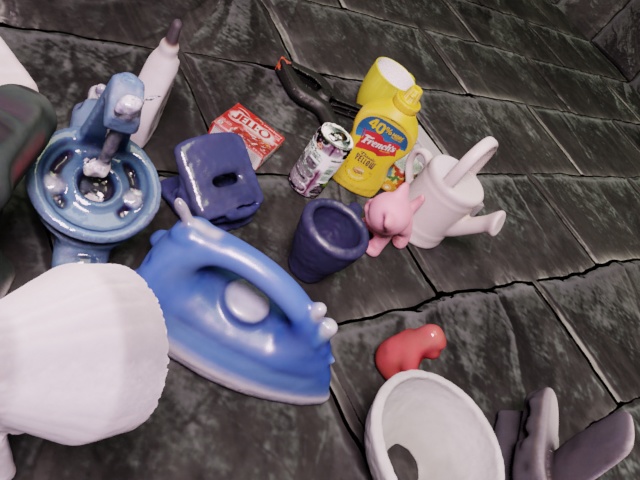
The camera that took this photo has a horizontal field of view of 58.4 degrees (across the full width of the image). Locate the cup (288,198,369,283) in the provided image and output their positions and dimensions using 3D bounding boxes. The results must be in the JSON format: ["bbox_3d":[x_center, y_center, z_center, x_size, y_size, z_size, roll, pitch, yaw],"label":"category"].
[{"bbox_3d":[0.007,0.003,0.724,0.091,0.094,0.118,40,40,2],"label":"cup"}]

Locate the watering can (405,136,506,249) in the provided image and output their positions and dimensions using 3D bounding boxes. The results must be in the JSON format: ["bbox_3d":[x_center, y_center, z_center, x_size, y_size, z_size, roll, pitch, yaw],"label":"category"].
[{"bbox_3d":[0.205,-0.077,0.867,0.173,0.193,0.101,36,40,-3],"label":"watering can"}]

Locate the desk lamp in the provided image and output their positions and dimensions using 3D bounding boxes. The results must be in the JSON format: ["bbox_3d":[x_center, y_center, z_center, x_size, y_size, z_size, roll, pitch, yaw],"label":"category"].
[{"bbox_3d":[-0.223,0.108,0.365,0.204,0.213,0.117,-12,61,-42],"label":"desk lamp"}]

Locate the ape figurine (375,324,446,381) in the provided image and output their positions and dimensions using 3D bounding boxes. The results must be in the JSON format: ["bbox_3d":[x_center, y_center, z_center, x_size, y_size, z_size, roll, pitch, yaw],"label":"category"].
[{"bbox_3d":[0.116,0.135,0.688,0.076,0.092,0.078,32,41,-8],"label":"ape figurine"}]

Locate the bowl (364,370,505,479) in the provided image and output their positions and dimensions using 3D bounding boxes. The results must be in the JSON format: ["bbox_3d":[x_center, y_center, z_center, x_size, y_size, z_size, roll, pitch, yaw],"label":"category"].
[{"bbox_3d":[0.108,0.229,0.610,0.168,0.074,0.167,21,44,-21],"label":"bowl"}]

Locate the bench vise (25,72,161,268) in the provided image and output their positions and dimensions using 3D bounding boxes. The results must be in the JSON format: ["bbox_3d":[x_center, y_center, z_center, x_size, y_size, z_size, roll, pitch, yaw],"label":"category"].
[{"bbox_3d":[-0.219,-0.094,0.547,0.122,0.219,0.207,-7,58,-40],"label":"bench vise"}]

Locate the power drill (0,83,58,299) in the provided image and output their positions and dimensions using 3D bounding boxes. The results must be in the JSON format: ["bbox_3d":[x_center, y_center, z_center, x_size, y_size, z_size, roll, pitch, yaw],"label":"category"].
[{"bbox_3d":[-0.275,-0.010,0.438,0.076,0.208,0.229,22,43,-19],"label":"power drill"}]

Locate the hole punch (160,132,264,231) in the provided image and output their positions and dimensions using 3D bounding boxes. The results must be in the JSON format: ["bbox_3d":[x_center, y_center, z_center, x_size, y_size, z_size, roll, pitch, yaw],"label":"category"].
[{"bbox_3d":[-0.123,-0.068,0.695,0.109,0.091,0.101,-24,70,-46],"label":"hole punch"}]

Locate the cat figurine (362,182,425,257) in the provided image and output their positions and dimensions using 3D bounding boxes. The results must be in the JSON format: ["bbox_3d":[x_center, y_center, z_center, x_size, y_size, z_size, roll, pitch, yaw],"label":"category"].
[{"bbox_3d":[0.104,-0.036,0.814,0.128,0.117,0.067,-19,66,-45],"label":"cat figurine"}]

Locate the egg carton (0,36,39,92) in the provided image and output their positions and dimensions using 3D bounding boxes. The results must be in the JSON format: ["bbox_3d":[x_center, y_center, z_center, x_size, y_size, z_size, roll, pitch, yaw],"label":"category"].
[{"bbox_3d":[-0.376,-0.171,0.616,0.150,0.069,0.107,49,41,12],"label":"egg carton"}]

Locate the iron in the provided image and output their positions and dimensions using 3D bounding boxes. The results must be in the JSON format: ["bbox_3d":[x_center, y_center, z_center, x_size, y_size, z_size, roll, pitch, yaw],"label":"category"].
[{"bbox_3d":[-0.068,0.066,0.575,0.258,0.141,0.119,33,41,-7],"label":"iron"}]

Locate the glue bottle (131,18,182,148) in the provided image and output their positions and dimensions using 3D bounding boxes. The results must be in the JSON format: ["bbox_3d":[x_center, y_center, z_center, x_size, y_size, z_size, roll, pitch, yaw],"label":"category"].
[{"bbox_3d":[-0.197,-0.192,0.690,0.037,0.173,0.078,27,42,-14],"label":"glue bottle"}]

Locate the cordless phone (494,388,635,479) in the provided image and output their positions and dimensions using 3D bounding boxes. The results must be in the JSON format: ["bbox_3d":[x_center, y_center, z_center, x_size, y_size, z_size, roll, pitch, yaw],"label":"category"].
[{"bbox_3d":[0.290,0.228,0.662,0.094,0.184,0.148,35,41,-4],"label":"cordless phone"}]
